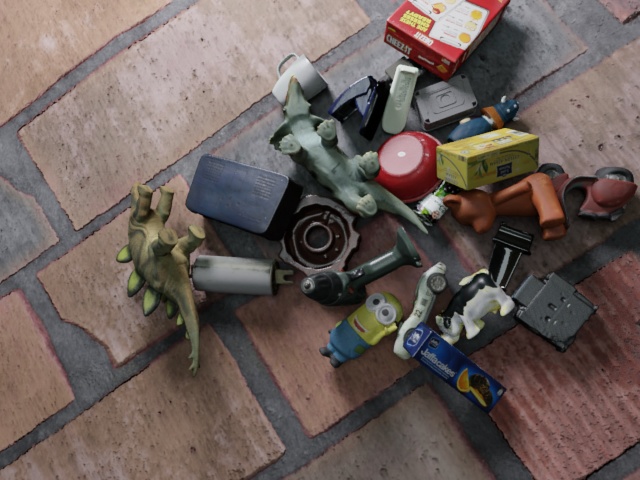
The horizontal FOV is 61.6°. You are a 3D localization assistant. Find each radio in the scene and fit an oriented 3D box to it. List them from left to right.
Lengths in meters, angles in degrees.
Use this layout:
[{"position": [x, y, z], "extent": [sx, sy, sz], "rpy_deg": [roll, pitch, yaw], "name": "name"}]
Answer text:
[{"position": [-0.161, -0.088, 1.109], "extent": [0.230, 0.073, 0.131], "rpy_deg": [18, 85, 28], "name": "radio"}]

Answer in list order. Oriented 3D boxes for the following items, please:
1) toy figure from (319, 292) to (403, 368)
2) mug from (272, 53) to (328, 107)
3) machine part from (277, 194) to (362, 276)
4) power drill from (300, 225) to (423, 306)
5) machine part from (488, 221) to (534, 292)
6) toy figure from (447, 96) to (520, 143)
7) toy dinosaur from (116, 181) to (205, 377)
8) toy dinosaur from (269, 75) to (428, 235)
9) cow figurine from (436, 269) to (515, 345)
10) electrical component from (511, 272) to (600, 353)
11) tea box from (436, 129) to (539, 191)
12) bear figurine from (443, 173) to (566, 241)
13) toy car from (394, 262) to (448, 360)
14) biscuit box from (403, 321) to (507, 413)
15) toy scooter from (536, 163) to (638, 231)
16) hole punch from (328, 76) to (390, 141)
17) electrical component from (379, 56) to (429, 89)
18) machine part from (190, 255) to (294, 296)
[{"position": [0.083, 0.172, 1.057], "extent": [0.082, 0.089, 0.180], "rpy_deg": [45, 99, -1], "name": "toy figure"}, {"position": [-0.055, -0.340, 1.153], "extent": [0.107, 0.081, 0.109], "rpy_deg": [-40, 83, 11], "name": "mug"}, {"position": [-0.002, -0.003, 1.107], "extent": [0.179, 0.056, 0.179], "rpy_deg": [-2, 80, 9], "name": "machine part"}, {"position": [0.083, 0.059, 0.990], "extent": [0.207, 0.232, 0.086], "rpy_deg": [-35, 70, 6], "name": "power drill"}, {"position": [0.364, 0.039, 1.052], "extent": [0.084, 0.039, 0.139], "rpy_deg": [25, 85, 7], "name": "machine part"}, {"position": [0.331, -0.233, 1.086], "extent": [0.154, 0.064, 0.058], "rpy_deg": [-34, 40, -2], "name": "toy figure"}, {"position": [-0.316, 0.045, 1.085], "extent": [0.198, 0.105, 0.472], "rpy_deg": [-56, 49, 28], "name": "toy dinosaur"}, {"position": [0.040, -0.140, 1.073], "extent": [0.131, 0.192, 0.405], "rpy_deg": [-44, 92, 4], "name": "toy dinosaur"}, {"position": [0.275, 0.134, 1.021], "extent": [0.167, 0.068, 0.098], "rpy_deg": [-40, 83, 19], "name": "cow figurine"}, {"position": [0.435, 0.129, 1.017], "extent": [0.134, 0.058, 0.115], "rpy_deg": [37, 87, 12], "name": "electrical component"}, {"position": [0.318, -0.156, 1.020], "extent": [0.170, 0.098, 0.068], "rpy_deg": [-17, 116, -17], "name": "tea box"}, {"position": [0.342, -0.051, 1.006], "extent": [0.196, 0.120, 0.132], "rpy_deg": [-17, 65, 17], "name": "bear figurine"}, {"position": [0.196, 0.136, 1.045], "extent": [0.056, 0.073, 0.201], "rpy_deg": [22, 86, 11], "name": "toy car"}, {"position": [0.246, 0.234, 0.989], "extent": [0.202, 0.059, 0.063], "rpy_deg": [38, 89, -14], "name": "biscuit box"}, {"position": [0.503, -0.073, 1.027], "extent": [0.184, 0.075, 0.135], "rpy_deg": [6, 82, 13], "name": "toy scooter"}, {"position": [0.083, -0.277, 1.099], "extent": [0.092, 0.142, 0.115], "rpy_deg": [27, 99, 16], "name": "hole punch"}, {"position": [0.176, -0.348, 1.131], "extent": [0.102, 0.045, 0.078], "rpy_deg": [-42, 70, 2], "name": "electrical component"}, {"position": [-0.172, 0.074, 1.112], "extent": [0.243, 0.079, 0.079], "rpy_deg": [2, 82, 9], "name": "machine part"}]
